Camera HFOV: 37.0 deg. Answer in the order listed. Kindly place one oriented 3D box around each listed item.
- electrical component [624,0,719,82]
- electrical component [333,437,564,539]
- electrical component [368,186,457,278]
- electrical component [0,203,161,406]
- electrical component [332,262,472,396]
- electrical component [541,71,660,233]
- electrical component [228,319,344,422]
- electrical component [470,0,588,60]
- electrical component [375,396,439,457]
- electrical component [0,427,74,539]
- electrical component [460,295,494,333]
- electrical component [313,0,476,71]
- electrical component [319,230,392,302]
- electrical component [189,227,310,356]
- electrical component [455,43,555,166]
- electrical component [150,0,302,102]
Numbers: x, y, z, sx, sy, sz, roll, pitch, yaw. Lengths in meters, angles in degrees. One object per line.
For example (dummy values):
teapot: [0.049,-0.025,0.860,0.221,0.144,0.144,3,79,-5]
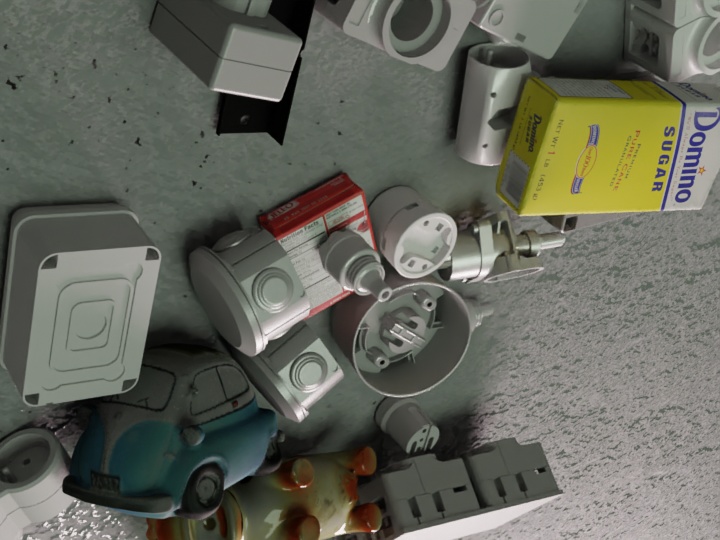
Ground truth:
electrical component: [0.253,-0.225,0.801,0.089,0.061,0.150,-28,135,-18]
electrical component: [0.074,0.206,0.968,0.186,0.060,0.105,-4,154,-37]
electrical component: [0.036,-0.030,0.795,0.055,0.047,0.055,-21,133,-24]
electrical component: [-0.175,0.019,0.661,0.078,0.057,0.113,-6,125,-35]
electrical component: [0.031,0.044,0.836,0.099,0.064,0.099,-21,133,-25]
electrical component: [0.195,-0.096,0.861,0.109,0.056,0.108,-14,130,-30]
electrical component: [-0.055,0.066,0.777,0.051,0.080,0.080,-40,138,-13]
electrical component: [0.113,-0.197,0.720,0.100,0.048,0.099,11,118,-45]
electrical component: [0.041,0.134,0.929,0.040,0.046,0.040,-21,133,-24]
electrical component: [-0.252,0.171,0.724,0.138,0.052,0.073,-31,136,-15]
electrical component: [0.086,0.038,0.897,0.061,0.035,0.035,-12,129,-34]
electrical component: [0.043,-0.206,0.650,0.089,0.061,0.150,12,114,-43]
electrical component: [0.000,0.000,0.733,0.035,0.061,0.035,-23,136,-25]
electrical component: [-0.075,0.013,0.719,0.051,0.080,0.080,-32,137,-22]
electrical component: [0.110,-0.124,0.781,0.079,0.043,0.077,-17,131,-27]
electrical component: [-0.069,-0.147,0.593,0.047,0.083,0.075,3,120,-40]
